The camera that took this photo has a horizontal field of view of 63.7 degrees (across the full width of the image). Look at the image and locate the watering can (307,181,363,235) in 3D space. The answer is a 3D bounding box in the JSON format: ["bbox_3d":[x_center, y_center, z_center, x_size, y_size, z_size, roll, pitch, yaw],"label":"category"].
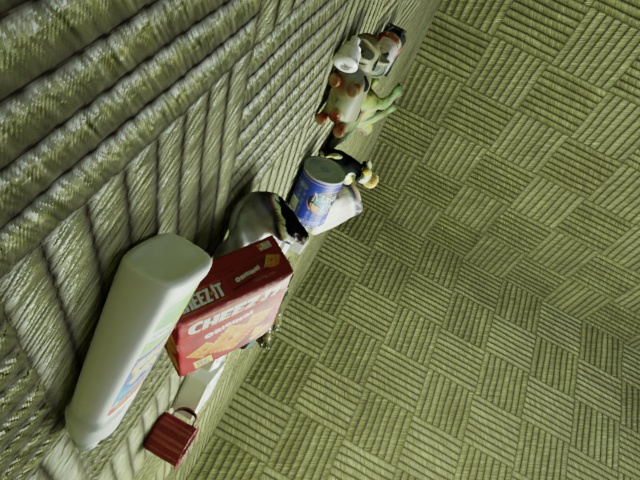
[{"bbox_3d":[0.004,-0.074,1.480,0.225,0.104,0.345,-25,175,-9],"label":"watering can"}]

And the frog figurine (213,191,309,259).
[{"bbox_3d":[-0.115,-0.002,0.807,0.158,0.122,0.139,-26,-168,14],"label":"frog figurine"}]

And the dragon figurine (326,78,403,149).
[{"bbox_3d":[0.094,-0.328,1.423,0.245,0.123,0.403,-43,169,-18],"label":"dragon figurine"}]
